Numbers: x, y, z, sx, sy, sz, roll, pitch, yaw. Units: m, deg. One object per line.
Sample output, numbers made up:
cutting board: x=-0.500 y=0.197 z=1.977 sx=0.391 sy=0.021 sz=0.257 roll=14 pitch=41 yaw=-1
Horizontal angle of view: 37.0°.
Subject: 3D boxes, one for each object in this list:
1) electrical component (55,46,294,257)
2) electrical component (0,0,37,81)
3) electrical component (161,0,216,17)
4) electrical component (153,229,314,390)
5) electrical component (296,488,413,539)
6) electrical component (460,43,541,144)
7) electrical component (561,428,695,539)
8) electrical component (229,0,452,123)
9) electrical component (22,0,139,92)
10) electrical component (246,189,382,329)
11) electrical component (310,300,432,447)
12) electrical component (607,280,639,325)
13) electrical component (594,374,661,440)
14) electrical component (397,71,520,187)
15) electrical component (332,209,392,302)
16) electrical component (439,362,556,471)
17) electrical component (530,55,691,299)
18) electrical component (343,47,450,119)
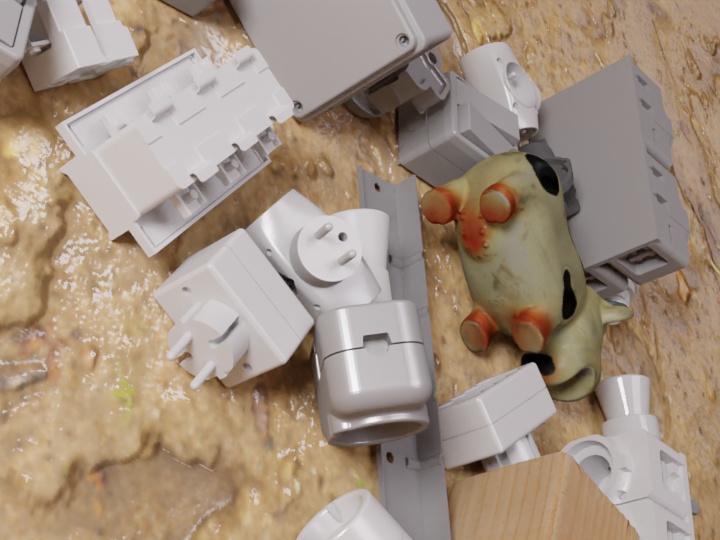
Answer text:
electrical component: x=-0.092 y=-0.072 z=0.574 sx=0.078 sy=0.063 sz=0.121 roll=56 pitch=37 yaw=-11
electrical component: x=-0.197 y=-0.128 z=0.479 sx=0.096 sy=0.061 sz=0.061 roll=30 pitch=48 yaw=-38
electrical component: x=-0.095 y=-0.210 z=0.642 sx=0.047 sy=0.076 sz=0.083 roll=21 pitch=54 yaw=-43
electrical component: x=-0.073 y=0.030 z=0.550 sx=0.065 sy=0.047 sz=0.076 roll=53 pitch=38 yaw=-14
electrical component: x=-0.001 y=0.148 z=0.562 sx=0.047 sy=0.055 sz=0.055 roll=53 pitch=38 yaw=-9
electrical component: x=0.126 y=-0.143 z=0.898 sx=0.079 sy=0.044 sz=0.077 roll=-2 pitch=71 yaw=-51
electrical component: x=0.169 y=0.191 z=0.714 sx=0.062 sy=0.089 sz=0.150 roll=34 pitch=46 yaw=-34
electrical component: x=-0.016 y=-0.168 z=0.686 sx=0.108 sy=0.109 sz=0.056 roll=61 pitch=34 yaw=-4
electrical component: x=-0.151 y=-0.127 z=0.550 sx=0.066 sy=0.048 sz=0.055 roll=-31 pitch=102 yaw=-54
electrical component: x=-0.023 y=-0.007 z=0.598 sx=0.043 sy=0.079 sz=0.077 roll=-43 pitch=94 yaw=-23
electrical component: x=0.005 y=0.061 z=0.587 sx=0.054 sy=0.095 sz=0.059 roll=-7 pitch=70 yaw=-9
electrical component: x=0.219 y=0.014 z=0.922 sx=0.040 sy=0.040 sz=0.078 roll=43 pitch=41 yaw=-26
electrical component: x=0.212 y=0.115 z=0.850 sx=0.045 sy=0.045 sz=0.055 roll=22 pitch=54 yaw=-43
electrical component: x=0.080 y=-0.094 z=0.799 sx=0.096 sy=0.061 sz=0.061 roll=30 pitch=48 yaw=-38
electrical component: x=0.000 y=0.000 z=0.663 sx=0.044 sy=0.044 sz=0.065 roll=12 pitch=65 yaw=-47
electrical component: x=0.094 y=0.112 z=0.705 sx=0.083 sy=0.047 sz=0.075 roll=-20 pitch=85 yaw=-53
electrical component: x=0.208 y=-0.072 z=0.905 sx=0.060 sy=0.105 sz=0.186 roll=30 pitch=48 yaw=-38
electrical component: x=0.017 y=-0.141 z=0.753 sx=0.078 sy=0.057 sz=0.058 roll=50 pitch=39 yaw=-19
